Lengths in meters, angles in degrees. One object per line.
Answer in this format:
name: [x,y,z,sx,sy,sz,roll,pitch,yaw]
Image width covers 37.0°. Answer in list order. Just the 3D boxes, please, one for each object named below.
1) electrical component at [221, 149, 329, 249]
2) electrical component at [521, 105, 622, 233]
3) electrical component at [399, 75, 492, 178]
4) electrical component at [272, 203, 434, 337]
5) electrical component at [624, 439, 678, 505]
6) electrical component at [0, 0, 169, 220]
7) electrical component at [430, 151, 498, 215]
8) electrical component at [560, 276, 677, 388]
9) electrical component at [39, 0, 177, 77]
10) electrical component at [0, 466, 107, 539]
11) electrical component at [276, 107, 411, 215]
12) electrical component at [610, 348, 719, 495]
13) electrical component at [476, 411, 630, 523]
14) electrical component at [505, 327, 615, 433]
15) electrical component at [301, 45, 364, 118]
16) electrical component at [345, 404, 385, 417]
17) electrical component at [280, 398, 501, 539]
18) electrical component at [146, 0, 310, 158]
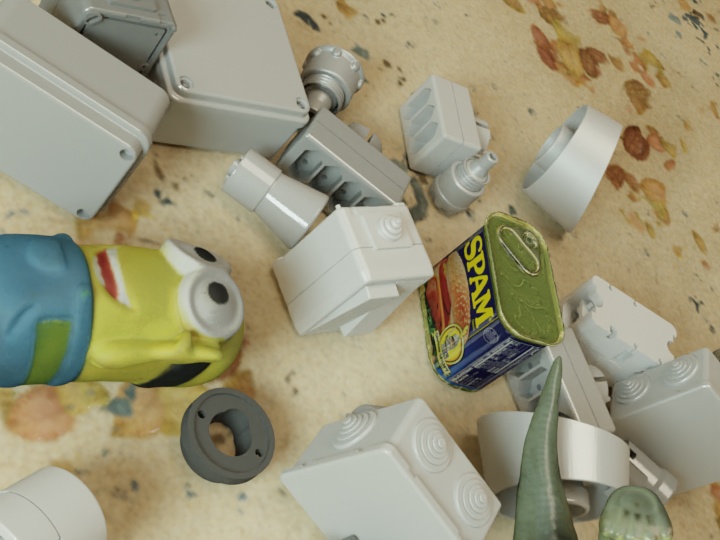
electrical component: [-0.059,-0.050,0.719,0.065,0.044,0.044,36,43,-7]
electrical component: [0.184,-0.088,0.913,0.064,0.099,0.099,35,43,-5]
electrical component: [0.079,-0.110,0.874,0.077,0.047,0.065,15,51,-32]
electrical component: [0.000,0.000,0.689,0.062,0.096,0.061,-5,66,-42]
electrical component: [0.203,0.153,0.790,0.046,0.040,0.040,43,42,2]
electrical component: [-0.179,-0.091,0.620,0.113,0.078,0.057,33,41,-17]
electrical component: [0.084,-0.071,0.838,0.035,0.061,0.035,22,48,-27]
electrical component: [0.196,0.055,0.843,0.089,0.056,0.050,31,45,-19]
electrical component: [-0.161,-0.155,0.668,0.062,0.096,0.061,2,56,-40]
electrical component: [-0.152,0.124,0.501,0.055,0.055,0.047,52,38,4]
electrical component: [-0.007,-0.080,0.779,0.083,0.047,0.075,38,43,-12]
electrical component: [0.245,0.114,0.808,0.099,0.100,0.048,48,36,-19]
electrical component: [0.127,0.127,0.704,0.099,0.099,0.064,21,55,-28]
electrical component: [0.156,0.089,0.791,0.076,0.047,0.083,0,60,-40]
electrical component: [-0.027,-0.134,0.807,0.048,0.048,0.062,35,50,-15]
electrical component: [0.026,0.107,0.673,0.078,0.040,0.040,12,53,-33]
electrical component: [0.019,0.124,0.604,0.099,0.100,0.048,54,44,-14]
electrical component: [-0.102,-0.140,0.737,0.109,0.056,0.108,4,58,-38]
